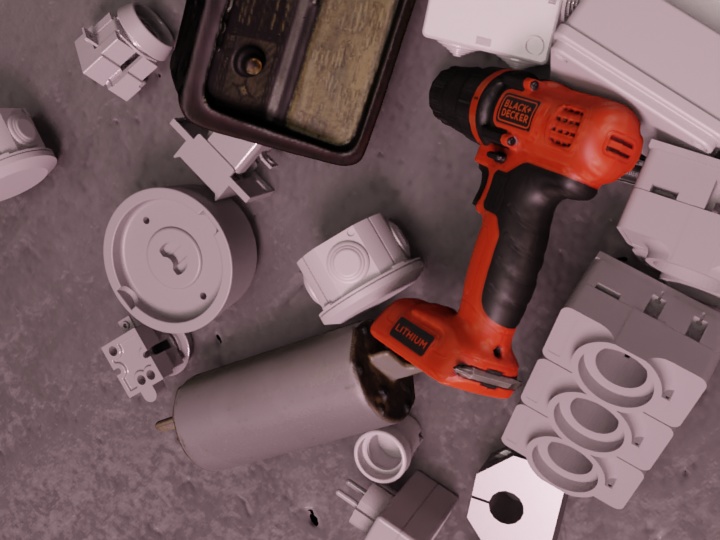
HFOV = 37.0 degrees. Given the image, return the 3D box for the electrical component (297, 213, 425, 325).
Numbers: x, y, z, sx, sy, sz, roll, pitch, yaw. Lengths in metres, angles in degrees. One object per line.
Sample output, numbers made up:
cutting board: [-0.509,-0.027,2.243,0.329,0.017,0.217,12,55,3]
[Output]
electrical component: [0.000,0.000,0.740,0.080,0.080,0.051,-33,84,26]

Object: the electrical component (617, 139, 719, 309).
electrical component: [0.244,-0.001,0.590,0.186,0.105,0.060,22,87,25]

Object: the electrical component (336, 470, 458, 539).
electrical component: [0.018,0.176,0.773,0.076,0.083,0.047,32,113,12]

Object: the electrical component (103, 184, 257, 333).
electrical component: [-0.128,-0.013,0.800,0.108,0.060,0.108,6,105,21]

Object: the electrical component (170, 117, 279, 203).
electrical component: [-0.091,-0.090,0.776,0.081,0.042,0.063,45,111,6]

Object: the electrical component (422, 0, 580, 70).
electrical component: [0.092,-0.179,0.673,0.100,0.048,0.099,18,109,18]

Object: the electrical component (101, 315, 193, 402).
electrical component: [-0.162,0.064,0.835,0.048,0.055,0.066,-30,90,26]

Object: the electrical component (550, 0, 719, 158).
electrical component: [0.168,-0.110,0.621,0.109,0.109,0.056,36,91,11]

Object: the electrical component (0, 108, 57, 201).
electrical component: [-0.282,-0.087,0.836,0.080,0.080,0.051,-29,85,26]

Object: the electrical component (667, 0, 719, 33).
electrical component: [0.212,-0.214,0.607,0.089,0.062,0.150,36,114,11]

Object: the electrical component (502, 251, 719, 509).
electrical component: [0.154,0.075,0.668,0.089,0.061,0.150,29,141,14]

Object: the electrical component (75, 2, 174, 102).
electrical component: [-0.170,-0.162,0.785,0.055,0.066,0.048,-37,52,18]

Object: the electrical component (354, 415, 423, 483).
electrical component: [0.022,0.127,0.780,0.040,0.046,0.040,6,105,21]
